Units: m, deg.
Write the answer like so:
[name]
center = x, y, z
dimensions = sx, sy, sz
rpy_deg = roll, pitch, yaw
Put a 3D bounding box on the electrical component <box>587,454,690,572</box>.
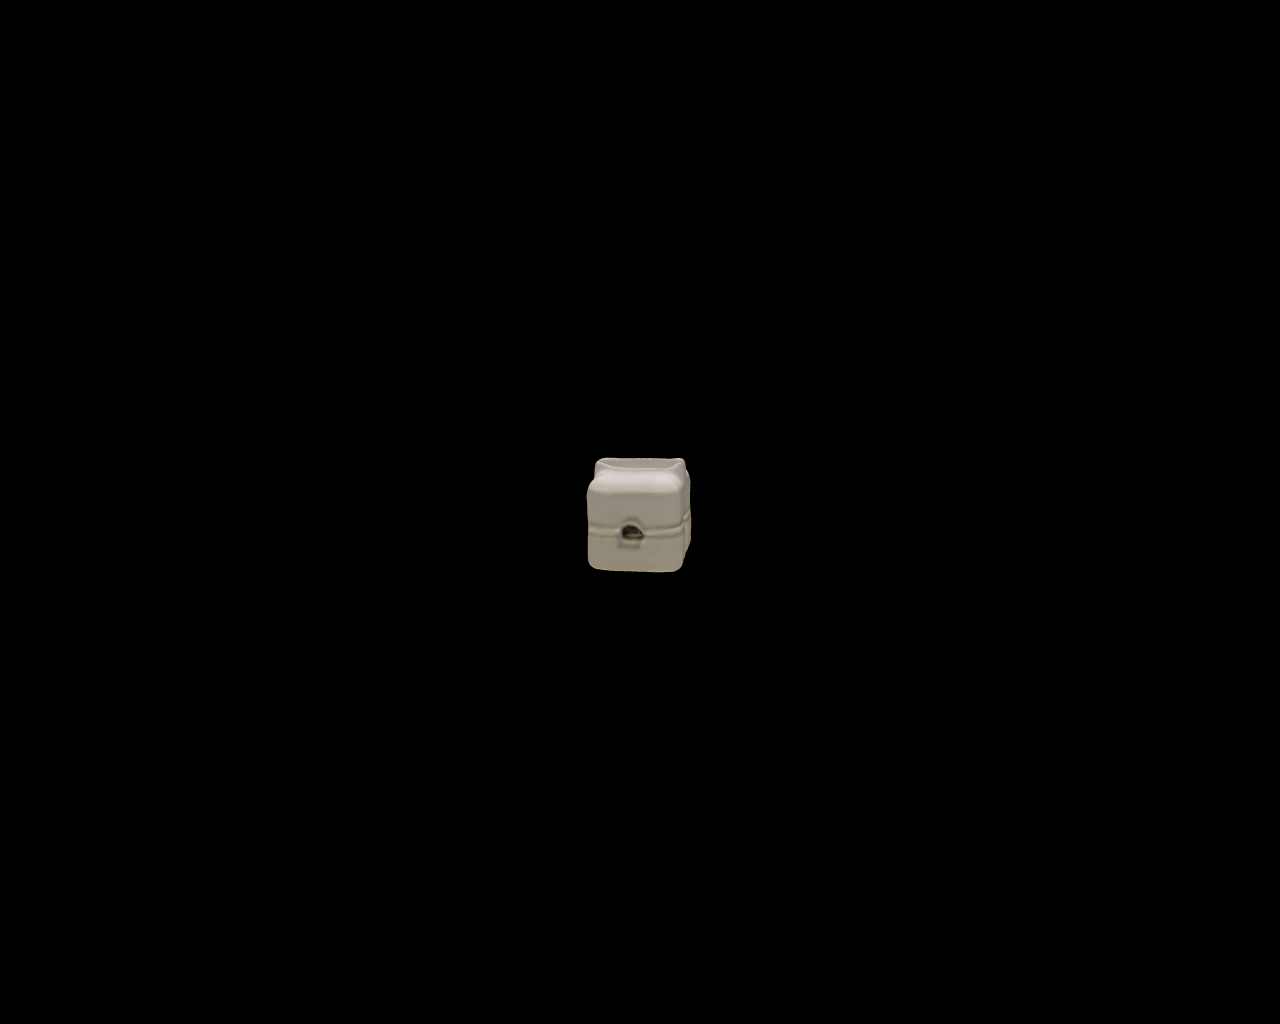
[electrical component]
center = 0.001, -0.003, 0.650
dimensions = 0.054, 0.059, 0.095
rpy_deg = 1, 9, 7
